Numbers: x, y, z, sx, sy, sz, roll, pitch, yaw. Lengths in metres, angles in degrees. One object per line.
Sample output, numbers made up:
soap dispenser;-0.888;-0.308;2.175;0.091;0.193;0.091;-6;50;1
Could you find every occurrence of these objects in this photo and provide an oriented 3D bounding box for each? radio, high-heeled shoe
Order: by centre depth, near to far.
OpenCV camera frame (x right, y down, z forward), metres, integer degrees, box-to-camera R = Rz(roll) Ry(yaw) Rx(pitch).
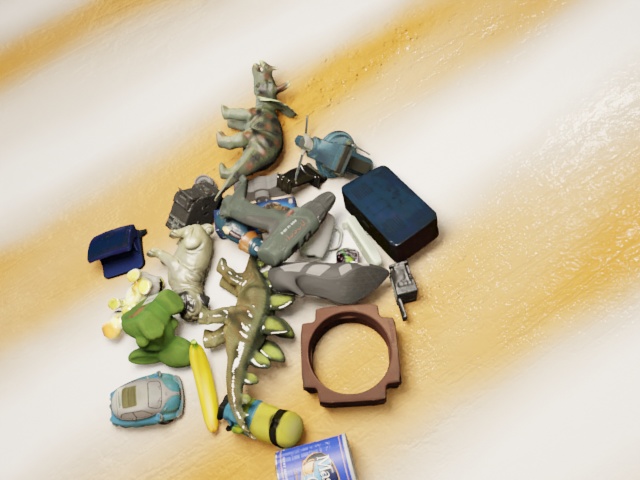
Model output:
high-heeled shoe;0.015;0.075;1.167;0.249;0.086;0.145;-8;24;-26
radio;0.161;-0.066;1.239;0.131;0.073;0.230;-31;53;-10

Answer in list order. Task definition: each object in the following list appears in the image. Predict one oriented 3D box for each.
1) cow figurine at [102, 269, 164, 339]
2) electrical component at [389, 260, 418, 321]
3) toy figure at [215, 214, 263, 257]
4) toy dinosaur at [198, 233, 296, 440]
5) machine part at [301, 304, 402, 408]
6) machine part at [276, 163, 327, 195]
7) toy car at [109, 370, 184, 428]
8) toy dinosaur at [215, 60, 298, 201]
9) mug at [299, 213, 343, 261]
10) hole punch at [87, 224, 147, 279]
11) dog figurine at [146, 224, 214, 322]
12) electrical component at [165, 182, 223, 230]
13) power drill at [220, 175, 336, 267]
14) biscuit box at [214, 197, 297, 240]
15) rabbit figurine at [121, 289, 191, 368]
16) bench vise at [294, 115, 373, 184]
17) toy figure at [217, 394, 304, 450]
cow figurine;-0.428;0.150;1.231;0.068;0.098;0.167;35;92;17
electrical component;0.186;0.112;1.173;0.048;0.074;0.119;-15;60;0
toy figure;-0.173;-0.008;1.223;0.155;0.057;0.064;40;57;20
toy dinosaur;-0.155;0.180;1.149;0.199;0.105;0.471;4;56;7
machine part;0.063;0.242;1.121;0.201;0.087;0.201;-5;63;4
machine part;-0.048;-0.153;1.322;0.139;0.039;0.084;-24;64;-44
toy car;-0.373;0.331;1.123;0.162;0.102;0.109;-10;63;0
toy dinosaur;-0.155;-0.257;1.352;0.192;0.131;0.405;-2;62;4
mug;-0.003;-0.004;1.258;0.109;0.081;0.107;20;69;-24
hole punch;-0.495;0.017;1.298;0.142;0.092;0.116;-20;60;1
dog figurine;-0.282;0.074;1.238;0.172;0.121;0.191;-40;72;8
electrical component;-0.293;-0.076;1.290;0.058;0.114;0.134;39;31;20
power drill;-0.100;-0.062;1.190;0.207;0.086;0.232;31;60;5
biscuit box;-0.153;-0.051;1.301;0.203;0.059;0.063;-10;65;3
rabbit figurine;-0.346;0.217;1.155;0.159;0.170;0.121;-25;22;24
bench vise;0.006;-0.215;1.307;0.223;0.128;0.241;-1;24;-37
toy figure;-0.121;0.364;1.082;0.180;0.089;0.082;18;76;12
